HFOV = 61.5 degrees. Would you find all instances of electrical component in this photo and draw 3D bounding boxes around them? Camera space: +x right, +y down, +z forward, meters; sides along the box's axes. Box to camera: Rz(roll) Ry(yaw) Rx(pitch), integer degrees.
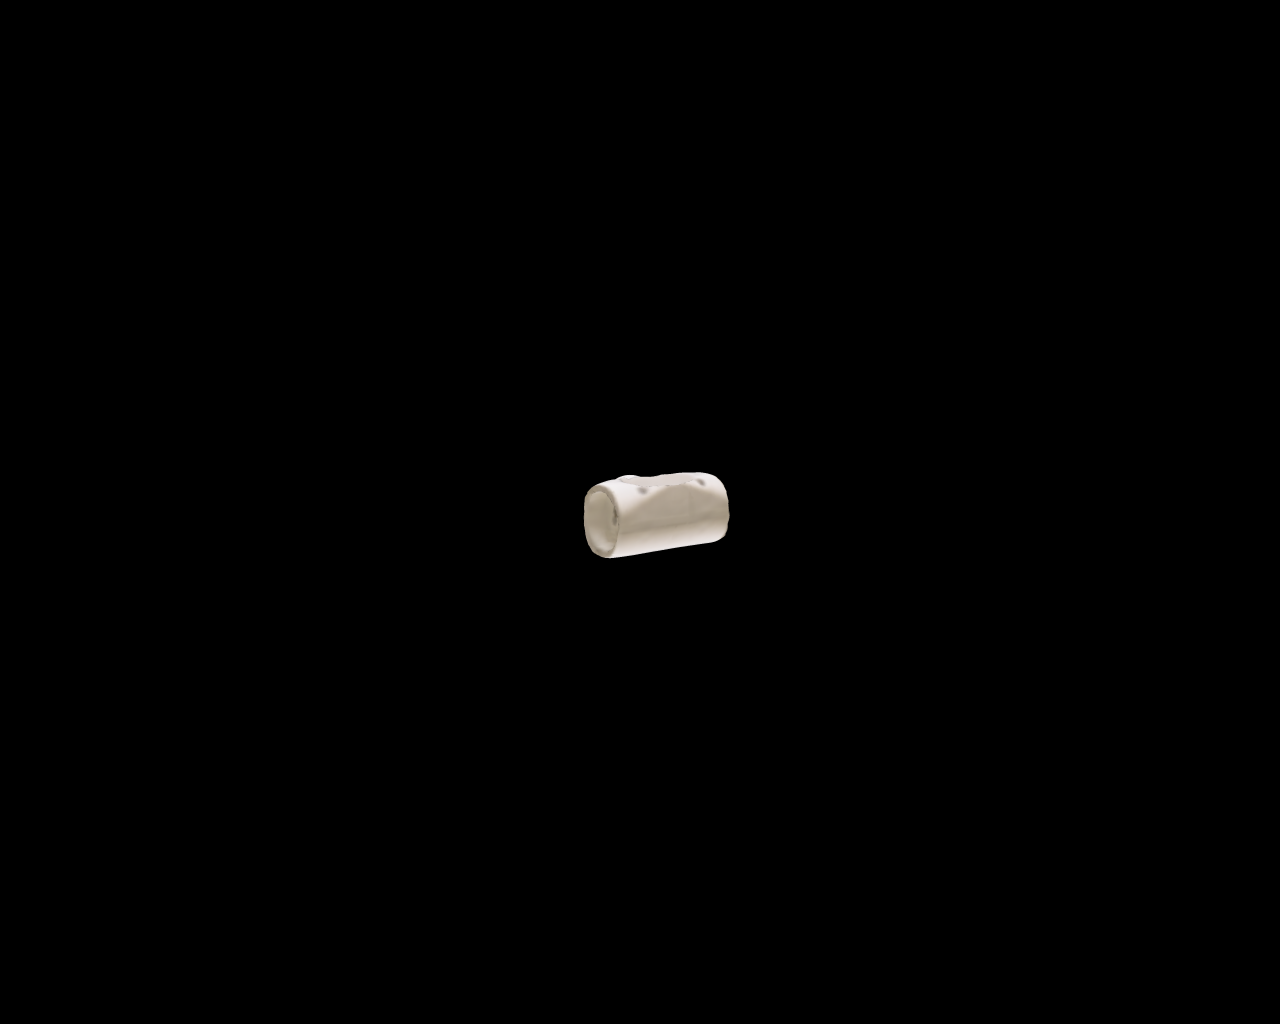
[{"bbox_3d":[0.001,-0.003,0.650,0.077,0.044,0.079,-8,15,-30],"label":"electrical component"}]
